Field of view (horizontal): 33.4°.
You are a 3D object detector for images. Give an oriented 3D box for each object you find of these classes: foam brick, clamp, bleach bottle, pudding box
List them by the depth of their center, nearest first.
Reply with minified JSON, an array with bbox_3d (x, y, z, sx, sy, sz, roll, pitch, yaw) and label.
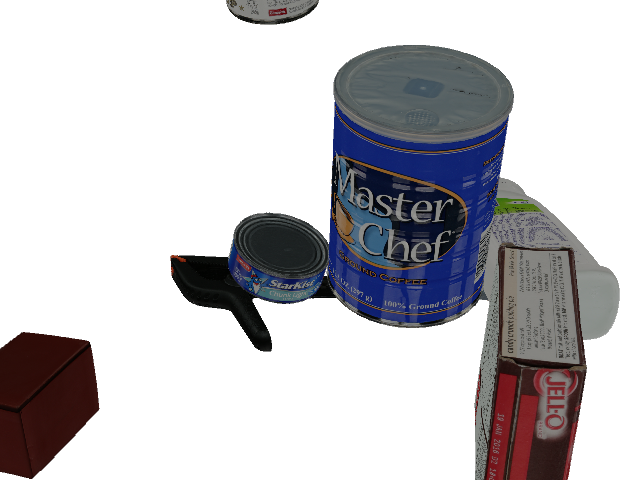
[{"bbox_3d":[0.090,0.063,0.467,0.039,0.090,0.113,6,25,5],"label":"pudding box"},{"bbox_3d":[-0.181,0.099,0.661,0.053,0.051,0.078,7,28,21],"label":"foam brick"},{"bbox_3d":[0.185,0.000,0.981,0.102,0.068,0.251,-1,26,-4],"label":"bleach bottle"},{"bbox_3d":[-0.094,0.061,1.222,0.210,0.036,0.164,14,28,23],"label":"clamp"}]

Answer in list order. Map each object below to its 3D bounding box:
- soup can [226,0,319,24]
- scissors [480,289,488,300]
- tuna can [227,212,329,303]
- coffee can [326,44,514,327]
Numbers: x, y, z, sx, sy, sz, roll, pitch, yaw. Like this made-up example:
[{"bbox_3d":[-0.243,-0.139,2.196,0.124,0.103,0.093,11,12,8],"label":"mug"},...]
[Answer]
[{"bbox_3d":[-0.035,-0.205,0.714,0.068,0.102,0.068,-2,42,2],"label":"soup can"},{"bbox_3d":[0.152,0.053,1.232,0.201,0.016,0.096,-10,39,-33],"label":"scissors"},{"bbox_3d":[-0.036,0.015,0.922,0.086,0.034,0.086,11,37,-9],"label":"tuna can"},{"bbox_3d":[0.057,-0.033,0.648,0.103,0.140,0.103,1,37,-1],"label":"coffee can"}]
